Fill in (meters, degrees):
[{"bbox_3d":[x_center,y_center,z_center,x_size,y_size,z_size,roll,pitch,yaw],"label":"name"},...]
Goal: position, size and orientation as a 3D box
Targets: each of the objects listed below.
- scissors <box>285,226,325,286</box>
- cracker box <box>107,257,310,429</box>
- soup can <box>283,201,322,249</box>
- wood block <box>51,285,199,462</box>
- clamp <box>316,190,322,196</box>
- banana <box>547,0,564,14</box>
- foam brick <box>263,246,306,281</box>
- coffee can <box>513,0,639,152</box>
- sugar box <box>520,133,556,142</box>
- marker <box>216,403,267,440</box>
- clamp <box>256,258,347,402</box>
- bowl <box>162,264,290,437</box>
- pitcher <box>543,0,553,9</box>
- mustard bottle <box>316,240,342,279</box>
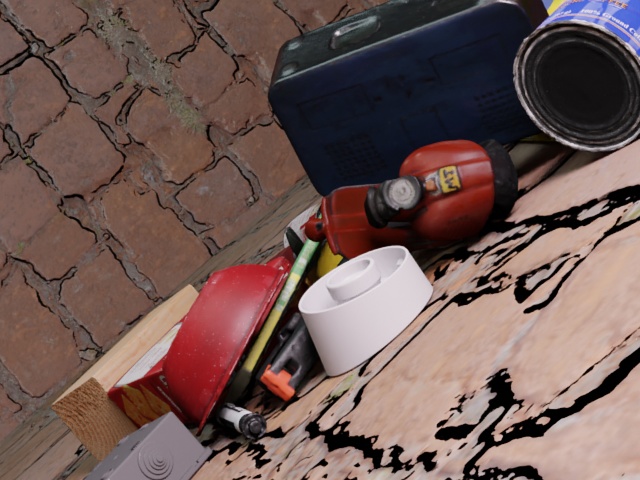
[{"bbox_3d":[-0.007,0.001,1.068,0.096,0.016,0.202,-57,-14,-23],"label":"scissors"},{"bbox_3d":[-0.110,0.112,1.070,0.164,0.072,0.214,-45,8,-28],"label":"cracker box"},{"bbox_3d":[0.005,-0.008,1.240,0.068,0.068,0.102,-43,6,-27],"label":"soup can"},{"bbox_3d":[-0.200,0.152,1.236,0.091,0.090,0.205,-36,7,36],"label":"wood block"},{"bbox_3d":[0.047,-0.102,1.257,0.165,0.036,0.209,-46,-2,15],"label":"clamp"},{"bbox_3d":[0.148,-0.148,0.928,0.198,0.069,0.037,-32,-13,21],"label":"banana"},{"bbox_3d":[-0.050,0.052,1.221,0.078,0.053,0.051,-37,7,21],"label":"foam brick"},{"bbox_3d":[0.217,-0.143,0.769,0.140,0.103,0.103,-45,8,-36],"label":"coffee can"},{"bbox_3d":[0.217,-0.134,0.980,0.093,0.048,0.176,-40,3,3],"label":"sugar box"},{"bbox_3d":[-0.062,0.139,0.823,0.020,0.020,0.121,-42,7,-14],"label":"marker"},{"bbox_3d":[-0.018,0.084,0.875,0.120,0.039,0.171,-56,-3,35],"label":"clamp"},{"bbox_3d":[-0.085,0.079,0.885,0.162,0.055,0.162,-62,0,0],"label":"bowl"},{"bbox_3d":[0.187,-0.217,1.135,0.243,0.149,0.144,-27,10,38],"label":"pitcher"},{"bbox_3d":[0.049,-0.014,1.063,0.096,0.058,0.191,-52,2,17],"label":"mustard bottle"}]
